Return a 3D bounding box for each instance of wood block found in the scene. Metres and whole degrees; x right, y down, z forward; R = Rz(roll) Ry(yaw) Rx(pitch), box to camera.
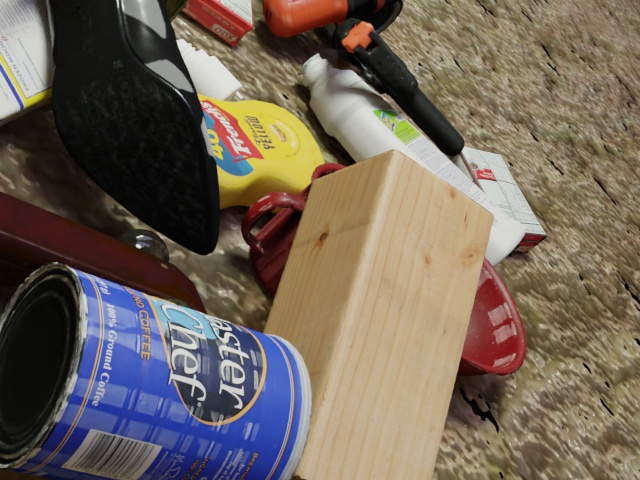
[{"bbox_3d":[0.024,0.062,0.646,0.090,0.091,0.206,31,62,-27],"label":"wood block"}]

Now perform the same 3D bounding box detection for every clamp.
[{"bbox_3d":[0.055,-0.164,1.007,0.165,0.036,0.209,47,6,25],"label":"clamp"}]

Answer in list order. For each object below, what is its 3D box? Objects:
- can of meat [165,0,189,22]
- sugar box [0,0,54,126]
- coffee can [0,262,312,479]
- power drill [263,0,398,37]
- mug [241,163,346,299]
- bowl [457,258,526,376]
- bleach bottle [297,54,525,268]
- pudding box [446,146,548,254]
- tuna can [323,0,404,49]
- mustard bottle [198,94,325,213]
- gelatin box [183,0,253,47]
[{"bbox_3d":[-0.135,-0.187,0.799,0.057,0.102,0.084,37,30,-19],"label":"can of meat"},{"bbox_3d":[-0.208,-0.120,0.668,0.093,0.048,0.176,61,31,-9],"label":"sugar box"},{"bbox_3d":[-0.089,0.081,0.550,0.140,0.103,0.103,23,39,-36],"label":"coffee can"},{"bbox_3d":[0.002,-0.286,1.042,0.184,0.057,0.188,-21,55,-19],"label":"power drill"},{"bbox_3d":[-0.005,0.001,0.770,0.117,0.082,0.093,22,39,-38],"label":"mug"},{"bbox_3d":[0.093,0.052,0.864,0.162,0.055,0.162,32,34,-26],"label":"bowl"},{"bbox_3d":[0.076,-0.072,0.979,0.251,0.068,0.102,47,21,5],"label":"bleach bottle"},{"bbox_3d":[0.174,-0.041,1.094,0.089,0.039,0.113,6,53,-50],"label":"pudding box"},{"bbox_3d":[0.043,-0.235,1.097,0.085,0.086,0.034,-12,66,-56],"label":"tuna can"},{"bbox_3d":[-0.081,-0.065,0.772,0.191,0.058,0.096,1,53,-51],"label":"mustard bottle"},{"bbox_3d":[-0.097,-0.223,0.959,0.073,0.030,0.089,31,34,-29],"label":"gelatin box"}]
